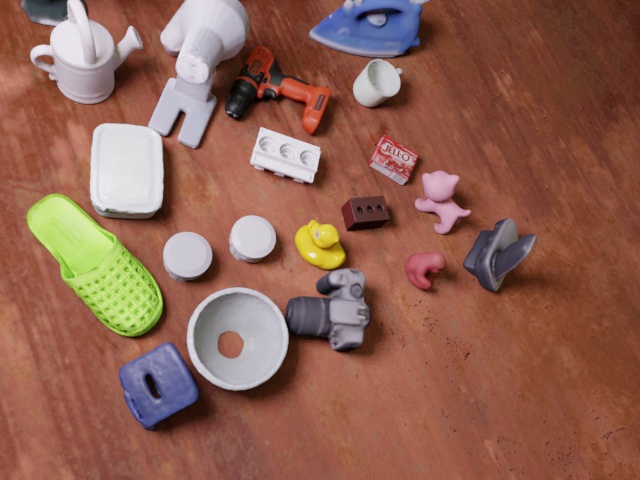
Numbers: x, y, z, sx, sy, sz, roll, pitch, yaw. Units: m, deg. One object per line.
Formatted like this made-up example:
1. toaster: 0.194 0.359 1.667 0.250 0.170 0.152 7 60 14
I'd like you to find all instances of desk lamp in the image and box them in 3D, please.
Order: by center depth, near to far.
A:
1. desk lamp: -0.215 -0.307 1.024 0.118 0.213 0.203 20 65 -12

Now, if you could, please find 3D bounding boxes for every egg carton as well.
1. egg carton: -0.241 -0.415 1.136 0.107 0.069 0.150 27 64 -9

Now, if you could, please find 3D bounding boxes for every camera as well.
1. camera: 0.013 0.119 1.014 0.137 0.100 0.143 7 68 -18

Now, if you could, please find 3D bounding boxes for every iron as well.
1. iron: 0.115 -0.490 1.257 0.259 0.141 0.118 -8 74 -23

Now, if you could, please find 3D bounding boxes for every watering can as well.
1. watering can: -0.396 -0.330 0.976 0.173 0.193 0.101 -40 87 -28

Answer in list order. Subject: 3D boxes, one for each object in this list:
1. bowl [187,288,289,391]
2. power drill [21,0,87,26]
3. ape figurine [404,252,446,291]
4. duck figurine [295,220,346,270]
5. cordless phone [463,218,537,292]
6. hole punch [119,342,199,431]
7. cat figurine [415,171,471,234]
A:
1. bowl: -0.141 0.167 0.953 0.168 0.074 0.167 7 68 -18
2. power drill: -0.460 -0.469 0.996 0.230 0.208 0.075 3 70 -19
3. ape figurine: 0.212 0.052 1.118 0.076 0.092 0.078 45 62 0
4. duck figurine: 0.010 0.004 1.064 0.104 0.086 0.078 41 62 -2
5. cordless phone: 0.385 0.013 1.145 0.094 0.184 0.148 34 63 -5
6. hole punch: -0.249 0.226 0.881 0.101 0.091 0.108 -26 81 -27
7. cat figurine: 0.254 -0.088 1.172 0.128 0.117 0.067 47 62 1
